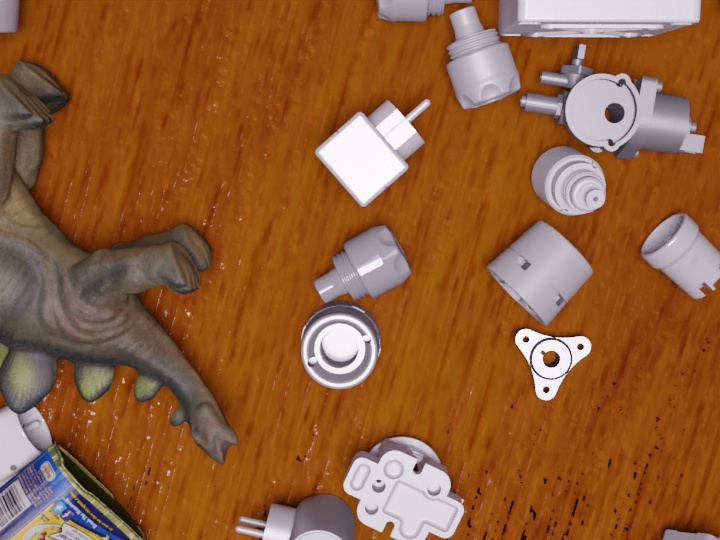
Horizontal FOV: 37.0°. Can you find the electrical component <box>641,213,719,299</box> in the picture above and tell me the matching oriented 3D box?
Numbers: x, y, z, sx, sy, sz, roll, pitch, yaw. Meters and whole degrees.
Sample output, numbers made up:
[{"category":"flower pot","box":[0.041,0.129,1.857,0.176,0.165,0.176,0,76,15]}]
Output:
[{"category":"electrical component","box":[0.217,-0.009,0.714,0.046,0.040,0.040,42,94,-9]}]

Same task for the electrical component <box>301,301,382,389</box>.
[{"category":"electrical component","box":[-0.013,0.051,0.717,0.055,0.047,0.055,0,95,1]}]

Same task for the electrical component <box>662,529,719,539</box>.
[{"category":"electrical component","box":[0.221,0.209,0.716,0.042,0.081,0.063,37,65,-24]}]

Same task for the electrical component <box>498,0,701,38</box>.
[{"category":"electrical component","box":[0.144,-0.175,0.665,0.109,0.108,0.056,0,98,1]}]

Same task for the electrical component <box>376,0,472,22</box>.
[{"category":"electrical component","box":[0.042,-0.183,0.698,0.062,0.043,0.043,1,95,-1]}]

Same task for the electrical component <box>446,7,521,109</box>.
[{"category":"electrical component","box":[0.076,-0.139,0.701,0.043,0.043,0.062,-19,93,2]}]

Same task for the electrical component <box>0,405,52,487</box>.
[{"category":"electrical component","box":[-0.245,0.139,0.730,0.077,0.043,0.079,-28,94,3]}]

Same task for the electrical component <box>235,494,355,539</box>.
[{"category":"electrical component","box":[-0.043,0.177,0.714,0.079,0.077,0.043,13,95,0]}]

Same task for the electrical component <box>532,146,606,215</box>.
[{"category":"electrical component","box":[0.139,-0.055,0.694,0.040,0.078,0.040,-2,107,-8]}]

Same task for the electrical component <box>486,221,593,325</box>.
[{"category":"electrical component","box":[0.119,0.001,0.708,0.047,0.055,0.055,-45,93,1]}]

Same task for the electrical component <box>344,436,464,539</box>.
[{"category":"electrical component","box":[0.029,0.144,0.720,0.078,0.057,0.058,25,95,-2]}]

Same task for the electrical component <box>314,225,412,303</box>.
[{"category":"electrical component","box":[0.000,0.000,0.715,0.062,0.043,0.043,-29,94,4]}]

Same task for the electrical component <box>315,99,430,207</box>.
[{"category":"electrical component","box":[0.016,-0.084,0.695,0.077,0.065,0.047,-41,94,4]}]

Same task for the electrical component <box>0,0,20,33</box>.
[{"category":"electrical component","box":[-0.263,-0.177,0.678,0.099,0.099,0.064,1,101,1]}]
